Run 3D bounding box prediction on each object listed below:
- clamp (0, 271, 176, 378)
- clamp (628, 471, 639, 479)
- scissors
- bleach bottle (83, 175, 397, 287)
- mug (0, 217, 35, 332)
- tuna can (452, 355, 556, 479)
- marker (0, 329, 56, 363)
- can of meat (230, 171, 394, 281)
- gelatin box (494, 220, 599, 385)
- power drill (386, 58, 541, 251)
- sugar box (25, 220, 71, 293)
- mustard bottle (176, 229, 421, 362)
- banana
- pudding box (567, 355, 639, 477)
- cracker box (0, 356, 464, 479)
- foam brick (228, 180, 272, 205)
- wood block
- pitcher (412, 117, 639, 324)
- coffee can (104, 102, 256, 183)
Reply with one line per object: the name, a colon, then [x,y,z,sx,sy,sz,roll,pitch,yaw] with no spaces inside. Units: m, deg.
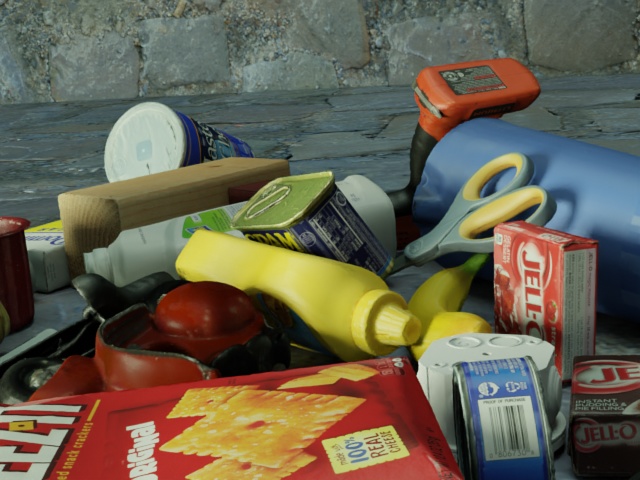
clamp: [-0.137,0.050,0.715,0.120,0.039,0.171,-38,-8,33]
clamp: [0.158,0.123,0.397,0.165,0.036,0.209,-7,8,26]
scissors: [0.082,-0.007,0.786,0.202,0.016,0.096,-20,38,34]
bleach bottle: [-0.069,0.001,0.886,0.250,0.068,0.103,-9,18,-14]
mug: [-0.285,0.030,0.857,0.117,0.081,0.093,1,14,20]
tuna can: [0.078,0.093,0.457,0.034,0.086,0.086,-5,13,3]
marker: [-0.214,0.088,0.724,0.020,0.020,0.121,0,14,19]
can of meat: [-0.005,0.001,0.781,0.057,0.084,0.102,-48,22,-23]
gelatin box: [0.140,0.037,0.670,0.030,0.089,0.073,-7,13,-23]
power drill: [0.134,-0.070,0.959,0.184,0.188,0.057,-12,46,-24]
sugar box: [-0.228,0.004,1.036,0.093,0.048,0.175,5,15,35]
mustard bottle: [-0.008,0.042,0.709,0.192,0.096,0.058,12,63,48]
banana: [0.082,0.050,0.703,0.037,0.070,0.197,35,15,-2]
pudding box: [0.186,0.088,0.549,0.114,0.039,0.090,-1,13,15]
cracker box: [-0.053,0.110,0.441,0.213,0.072,0.164,-6,11,-1]
foam brick: [-0.045,-0.012,0.974,0.052,0.078,0.051,-14,15,-41]
wood block: [-0.127,-0.017,0.995,0.091,0.090,0.205,7,17,43]
pitcher: [0.202,-0.014,0.806,0.149,0.145,0.243,-50,33,-12]
coffee can: [-0.146,-0.080,1.141,0.103,0.103,0.140,4,-8,31]
